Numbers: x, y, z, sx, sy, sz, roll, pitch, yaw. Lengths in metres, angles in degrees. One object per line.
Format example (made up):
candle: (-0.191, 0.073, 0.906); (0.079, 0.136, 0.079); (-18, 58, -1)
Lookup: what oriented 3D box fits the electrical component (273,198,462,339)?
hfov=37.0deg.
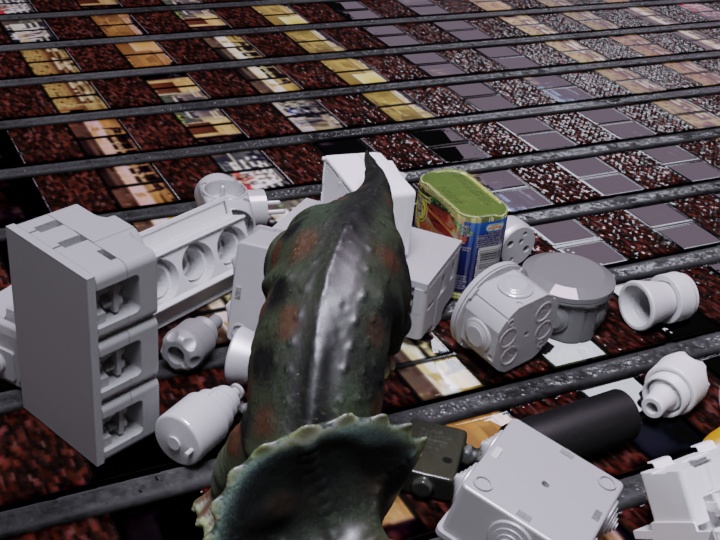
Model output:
electrical component: (0.000, 0.000, 0.926); (0.150, 0.061, 0.089); (16, 31, 17)

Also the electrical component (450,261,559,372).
electrical component: (0.116, 0.038, 0.865); (0.080, 0.080, 0.051); (-18, 43, -35)

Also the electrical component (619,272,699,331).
electrical component: (0.262, 0.027, 0.943); (0.055, 0.045, 0.045); (-11, 34, -27)

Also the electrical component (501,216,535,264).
electrical component: (0.134, -0.035, 1.026); (0.045, 0.045, 0.055); (-14, 36, -30)

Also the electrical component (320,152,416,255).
electrical component: (0.010, -0.050, 0.887); (0.061, 0.061, 0.096); (-6, 32, -21)

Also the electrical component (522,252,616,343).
electrical component: (0.177, 0.022, 0.930); (0.080, 0.051, 0.080); (4, 30, -3)

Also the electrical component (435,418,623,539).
electrical component: (0.110, 0.151, 0.682); (0.100, 0.048, 0.100); (31, 36, 16)

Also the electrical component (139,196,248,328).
electrical component: (-0.155, -0.006, 0.905); (0.063, 0.078, 0.121); (2, 22, 40)

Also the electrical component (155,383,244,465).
electrical component: (-0.108, 0.103, 0.751); (0.040, 0.040, 0.078); (20, 33, 23)

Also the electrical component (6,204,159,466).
electrical component: (-0.183, 0.042, 0.733); (0.089, 0.150, 0.062); (28, 37, 33)

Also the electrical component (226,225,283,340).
electrical component: (-0.055, 0.019, 0.848); (0.100, 0.099, 0.048); (13, 18, 12)

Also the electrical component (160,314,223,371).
electrical component: (-0.127, 0.053, 0.840); (0.035, 0.035, 0.061); (17, 29, 18)

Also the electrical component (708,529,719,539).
electrical component: (0.227, 0.192, 0.633); (0.081, 0.063, 0.042); (5, 31, 0)

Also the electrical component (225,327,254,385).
electrical component: (-0.069, 0.070, 0.810); (0.055, 0.045, 0.045); (13, 31, 11)

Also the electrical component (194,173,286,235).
electrical component: (-0.111, -0.058, 1.024); (0.079, 0.044, 0.077); (-5, 32, -19)

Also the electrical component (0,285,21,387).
electrical component: (-0.246, 0.044, 0.808); (0.062, 0.061, 0.096); (20, 33, 23)

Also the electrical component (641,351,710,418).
electrical component: (0.239, 0.092, 0.827); (0.043, 0.043, 0.062); (26, 37, 31)

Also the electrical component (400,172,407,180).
electrical component: (0.009, -0.054, 1.027); (0.050, 0.055, 0.089); (12, 31, 10)

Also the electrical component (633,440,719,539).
electrical component: (0.248, 0.143, 0.708); (0.121, 0.063, 0.079); (-12, -6, -28)
